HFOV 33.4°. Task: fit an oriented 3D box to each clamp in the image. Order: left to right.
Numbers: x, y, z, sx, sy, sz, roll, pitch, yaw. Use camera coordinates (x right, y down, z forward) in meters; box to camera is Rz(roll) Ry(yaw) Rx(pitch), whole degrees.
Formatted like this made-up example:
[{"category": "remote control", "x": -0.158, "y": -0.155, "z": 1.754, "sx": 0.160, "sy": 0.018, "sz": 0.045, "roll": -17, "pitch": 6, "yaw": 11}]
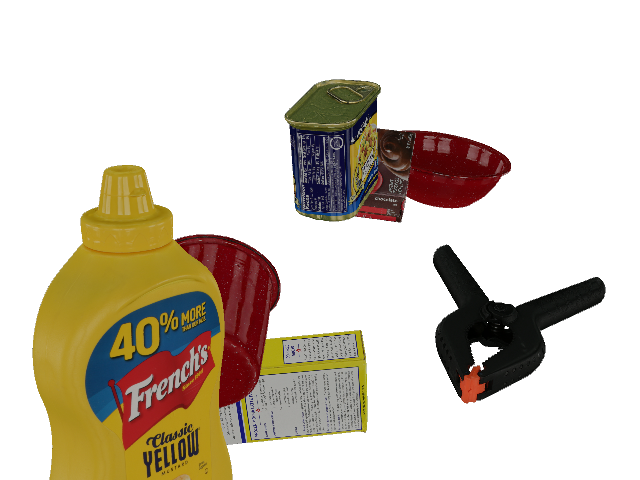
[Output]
[{"category": "clamp", "x": 0.150, "y": 0.070, "z": 0.956, "sx": 0.165, "sy": 0.036, "sz": 0.209, "roll": 16, "pitch": 34, "yaw": 23}]

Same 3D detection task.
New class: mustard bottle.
[{"category": "mustard bottle", "x": -0.086, "y": 0.060, "z": 0.496, "sx": 0.058, "sy": 0.192, "sz": 0.096, "roll": 14, "pitch": 22, "yaw": 41}]

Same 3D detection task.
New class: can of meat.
[{"category": "can of meat", "x": 0.012, "y": -0.073, "z": 0.859, "sx": 0.057, "sy": 0.084, "sz": 0.102, "roll": 6, "pitch": 29, "yaw": 18}]

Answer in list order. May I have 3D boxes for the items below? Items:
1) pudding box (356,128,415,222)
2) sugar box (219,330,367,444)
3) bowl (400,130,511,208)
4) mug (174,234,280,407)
[{"category": "pudding box", "x": 0.043, "y": -0.069, "z": 1.057, "sx": 0.090, "sy": 0.039, "sz": 0.113, "roll": 8, "pitch": 38, "yaw": 5}, {"category": "sugar box", "x": -0.047, "y": 0.132, "z": 0.939, "sx": 0.176, "sy": 0.093, "sz": 0.048, "roll": -3, "pitch": 36, "yaw": 1}, {"category": "bowl", "x": 0.143, "y": -0.081, "z": 1.280, "sx": 0.162, "sy": 0.055, "sz": 0.162, "roll": 8, "pitch": 24, "yaw": -4}, {"category": "mug", "x": -0.087, "y": 0.060, "z": 0.714, "sx": 0.117, "sy": 0.081, "sz": 0.093, "roll": -18, "pitch": -50, "yaw": 21}]
